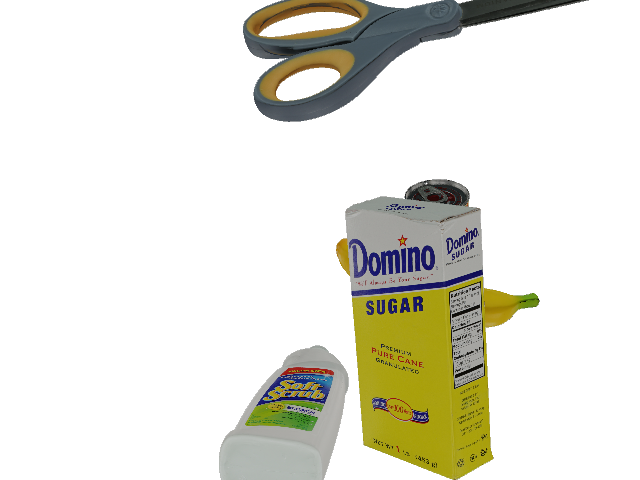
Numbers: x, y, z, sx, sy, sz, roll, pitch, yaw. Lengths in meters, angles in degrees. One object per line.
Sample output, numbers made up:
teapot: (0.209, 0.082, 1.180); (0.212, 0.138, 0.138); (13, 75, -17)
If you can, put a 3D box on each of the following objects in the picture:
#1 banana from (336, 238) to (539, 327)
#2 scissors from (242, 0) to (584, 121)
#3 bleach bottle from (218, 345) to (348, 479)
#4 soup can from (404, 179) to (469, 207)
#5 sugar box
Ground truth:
banana: (0.088, 0.040, 0.940); (0.198, 0.037, 0.069); (18, 16, 26)
scissors: (0.050, -0.097, 0.534); (0.202, 0.096, 0.016); (3, -37, 21)
bleach bottle: (-0.028, 0.172, 1.101); (0.102, 0.068, 0.250); (5, 19, 6)
soup can: (0.126, -0.005, 1.142); (0.068, 0.102, 0.068); (-4, 33, 2)
sugar box: (0.065, 0.063, 0.719); (0.048, 0.176, 0.094); (-18, 18, -38)
